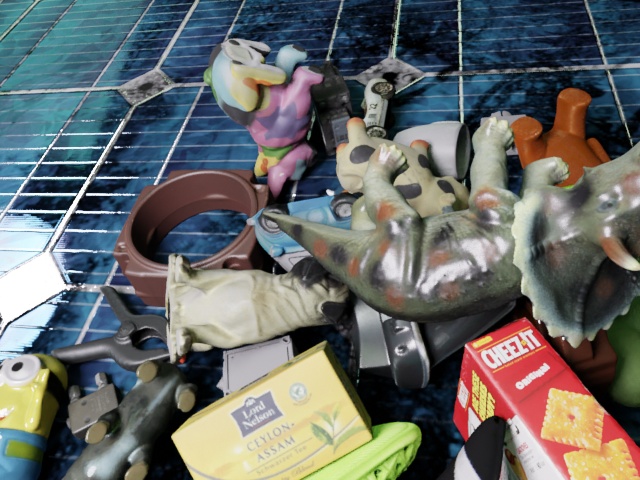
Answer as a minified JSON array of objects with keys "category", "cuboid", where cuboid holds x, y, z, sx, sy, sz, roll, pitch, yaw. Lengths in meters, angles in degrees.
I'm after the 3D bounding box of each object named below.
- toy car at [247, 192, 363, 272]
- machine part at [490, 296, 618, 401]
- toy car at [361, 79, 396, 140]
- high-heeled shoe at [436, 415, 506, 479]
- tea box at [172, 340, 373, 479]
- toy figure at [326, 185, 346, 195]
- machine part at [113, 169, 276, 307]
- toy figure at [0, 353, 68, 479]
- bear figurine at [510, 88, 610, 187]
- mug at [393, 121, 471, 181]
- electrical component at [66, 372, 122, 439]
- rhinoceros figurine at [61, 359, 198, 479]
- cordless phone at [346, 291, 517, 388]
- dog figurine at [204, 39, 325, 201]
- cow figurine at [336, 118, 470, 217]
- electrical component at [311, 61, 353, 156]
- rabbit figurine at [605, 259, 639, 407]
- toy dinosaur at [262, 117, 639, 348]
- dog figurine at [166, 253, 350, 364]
[{"category":"toy car","cuboid":[-0.001,-0.002,0.666,0.162,0.109,0.102,-7,93,16]},{"category":"machine part","cuboid":[0.226,0.085,0.543,0.056,0.179,0.179,-14,49,-2]},{"category":"toy car","cuboid":[0.088,-0.178,0.855,0.056,0.073,0.202,5,51,11]},{"category":"high-heeled shoe","cuboid":[0.039,0.226,0.409,0.145,0.086,0.249,22,68,20]},{"category":"tea box","cuboid":[-0.044,0.184,0.529,0.170,0.068,0.098,-32,87,4]},{"category":"toy figure","cuboid":[0.049,-0.025,0.743,0.058,0.064,0.154,-26,49,23]},{"category":"machine part","cuboid":[-0.168,-0.008,0.753,0.201,0.087,0.201,1,52,12]},{"category":"toy figure","cuboid":[-0.343,0.215,0.603,0.082,0.089,0.180,1,58,-6]},{"category":"bear figurine","cuboid":[0.352,-0.087,0.693,0.120,0.131,0.196,-30,45,-4]},{"category":"mug","cuboid":[0.166,-0.142,0.806,0.107,0.080,0.109,5,56,27]},{"category":"electrical component","cuboid":[-0.266,0.203,0.634,0.063,0.021,0.094,-26,51,-11]},{"category":"rhinoceros figurine","cuboid":[-0.209,0.209,0.558,0.073,0.112,0.190,41,64,-11]},{"category":"cordless phone","cuboid":[0.116,0.060,0.574,0.088,0.184,0.147,19,43,-29]},{"category":"dog figurine","cuboid":[-0.081,-0.163,0.781,0.191,0.219,0.109,-6,41,-29]},{"category":"cow figurine","cuboid":[0.115,-0.076,0.725,0.195,0.085,0.127,18,51,-12]},{"category":"electrical component","cuboid":[0.021,-0.205,0.864,0.058,0.114,0.134,-17,49,2]},{"category":"rabbit figurine","cuboid":[0.321,0.085,0.553,0.159,0.121,0.170,27,57,38]},{"category":"toy dinosaur","cuboid":[0.108,0.008,0.483,0.405,0.131,0.192,-16,49,31]},{"category":"dog figurine","cuboid":[-0.077,0.076,0.624,0.190,0.172,0.121,1,89,-23]}]
